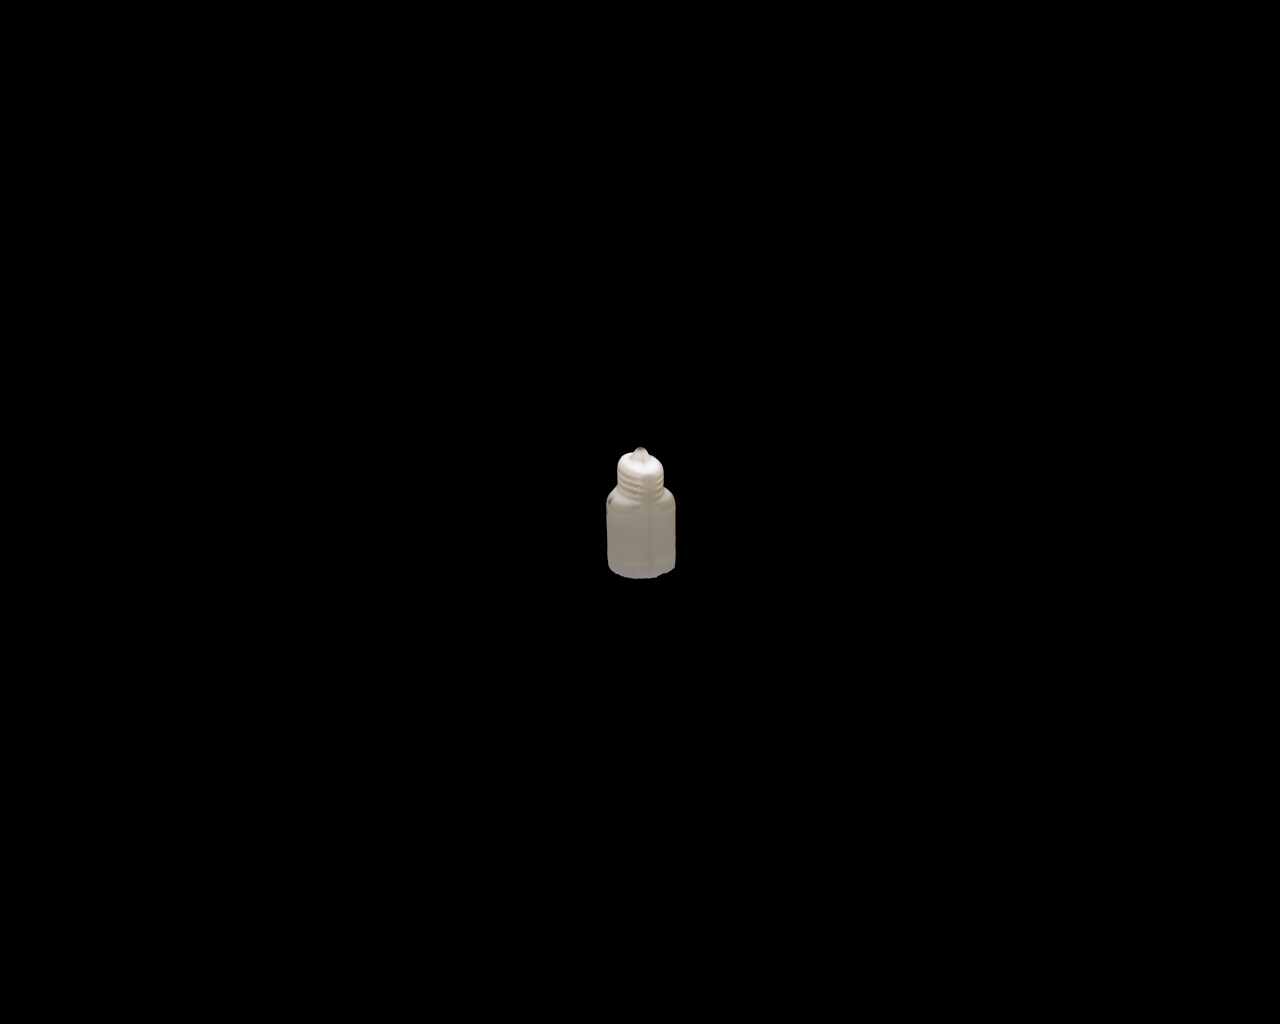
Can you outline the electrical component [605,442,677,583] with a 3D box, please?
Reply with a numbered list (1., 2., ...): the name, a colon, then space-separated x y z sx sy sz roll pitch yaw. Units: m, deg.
1. electrical component: 0.001 -0.003 0.650 0.043 0.080 0.043 0 23 0
